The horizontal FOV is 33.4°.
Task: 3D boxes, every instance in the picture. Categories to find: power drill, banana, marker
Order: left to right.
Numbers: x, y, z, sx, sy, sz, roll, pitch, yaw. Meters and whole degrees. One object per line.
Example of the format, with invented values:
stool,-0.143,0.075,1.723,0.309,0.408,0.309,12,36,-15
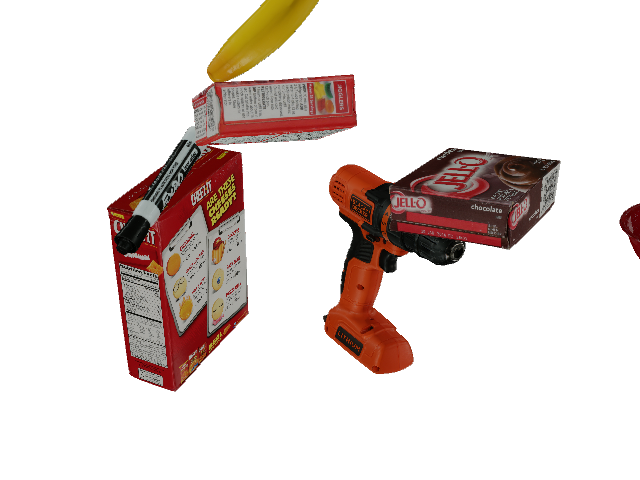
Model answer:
marker,-0.116,-0.037,0.781,0.020,0.121,0.020,18,-35,13
banana,-0.033,-0.200,0.903,0.070,0.197,0.037,-17,-55,37
power drill,0.068,0.035,1.064,0.057,0.188,0.185,-9,29,-32

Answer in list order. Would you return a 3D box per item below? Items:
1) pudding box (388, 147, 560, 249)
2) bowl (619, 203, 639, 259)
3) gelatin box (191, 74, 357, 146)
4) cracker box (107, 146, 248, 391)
pudding box,0.112,-0.033,0.764,0.090,0.039,0.113,10,21,27
bowl,0.397,0.006,1.123,0.162,0.055,0.162,-3,23,1
gelatin box,-0.027,-0.070,0.575,0.073,0.030,0.089,-5,3,-14
cracker box,-0.148,0.026,1.146,0.072,0.214,0.164,14,34,23
